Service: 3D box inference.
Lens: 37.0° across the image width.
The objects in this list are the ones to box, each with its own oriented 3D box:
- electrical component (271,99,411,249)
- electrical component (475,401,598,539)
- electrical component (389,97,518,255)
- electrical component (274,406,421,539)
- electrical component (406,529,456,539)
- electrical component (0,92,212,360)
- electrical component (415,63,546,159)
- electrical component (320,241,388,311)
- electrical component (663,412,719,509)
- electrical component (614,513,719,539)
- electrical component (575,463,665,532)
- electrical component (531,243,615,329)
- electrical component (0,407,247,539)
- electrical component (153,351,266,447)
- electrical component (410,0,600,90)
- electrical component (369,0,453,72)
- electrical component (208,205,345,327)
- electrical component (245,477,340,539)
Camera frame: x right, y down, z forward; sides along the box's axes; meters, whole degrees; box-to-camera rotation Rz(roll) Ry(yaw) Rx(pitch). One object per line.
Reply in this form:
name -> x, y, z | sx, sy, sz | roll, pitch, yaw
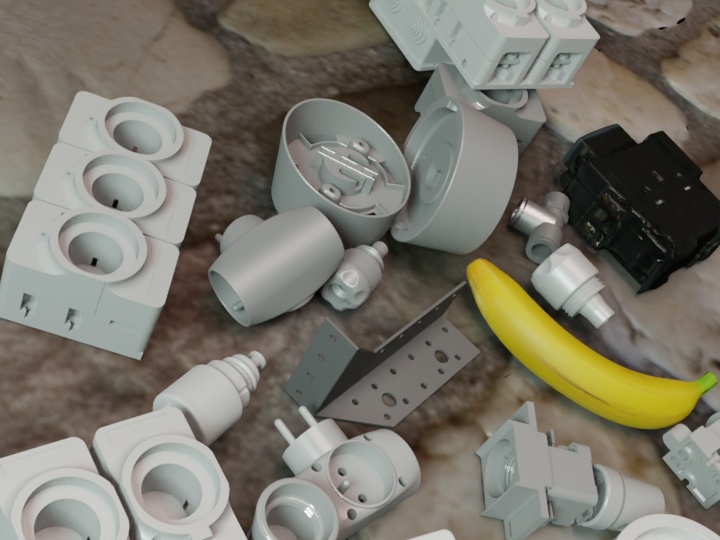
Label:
electrical component -> -0.014, -0.066, 0.753 | 0.099, 0.064, 0.099 | 12, 46, -13
electrical component -> 0.111, 0.129, 0.669 | 0.064, 0.042, 0.081 | 15, 48, -17
electrical component -> 0.071, -0.063, 0.769 | 0.060, 0.108, 0.108 | 18, 46, -21
electrical component -> -0.018, 0.112, 0.616 | 0.077, 0.044, 0.079 | -24, 66, -39
electrical component -> 0.021, 0.194, 0.563 | 0.100, 0.048, 0.099 | -7, 57, -32
electrical component -> -0.152, -0.033, 0.657 | 0.089, 0.061, 0.150 | 19, 47, -12
electrical component -> 0.099, -0.131, 0.873 | 0.089, 0.055, 0.050 | 7, 50, -22
electrical component -> 0.000, 0.000, 0.727 | 0.035, 0.035, 0.061 | 38, 44, 6
electrical component -> 0.249, 0.127, 0.740 | 0.055, 0.048, 0.066 | -26, 67, -32
electrical component -> 0.177, 0.204, 0.626 | 0.108, 0.060, 0.108 | 14, 48, -16
electrical component -> 0.164, 0.148, 0.683 | 0.046, 0.040, 0.040 | 18, 46, -19
electrical component -> 0.159, 0.015, 0.790 | 0.043, 0.043, 0.062 | -30, 72, -41
electrical component -> -0.100, 0.166, 0.517 | 0.105, 0.060, 0.186 | -14, 60, -35
electrical component -> -0.083, 0.072, 0.619 | 0.040, 0.040, 0.078 | 41, 46, 10
electrical component -> 0.102, -0.234, 0.883 | 0.105, 0.060, 0.186 | -7, 53, -33
electrical component -> 0.071, -0.224, 0.943 | 0.100, 0.048, 0.099 | -12, 59, -35
electrical component -> -0.063, -0.010, 0.692 | 0.077, 0.044, 0.079 | -35, 45, -22
electrical component -> -0.042, 0.143, 0.562 | 0.044, 0.065, 0.044 | 14, 48, -16
